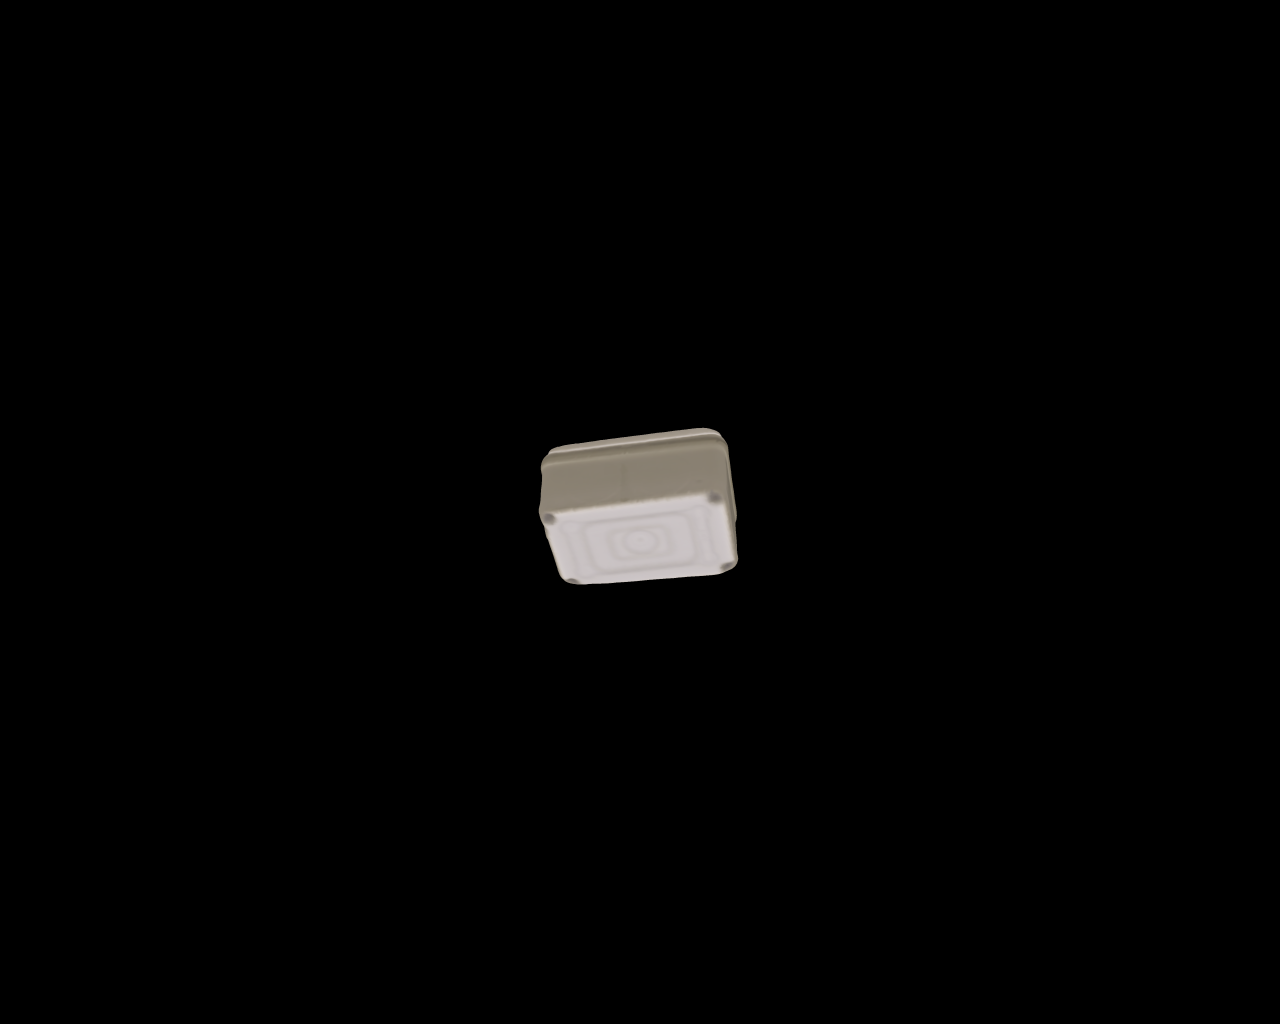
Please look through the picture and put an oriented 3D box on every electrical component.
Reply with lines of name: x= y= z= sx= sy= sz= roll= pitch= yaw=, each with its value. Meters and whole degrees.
electrical component: x=0.001 y=-0.003 z=0.650 sx=0.113 sy=0.057 sz=0.078 roll=-6 pitch=-43 yaw=7
